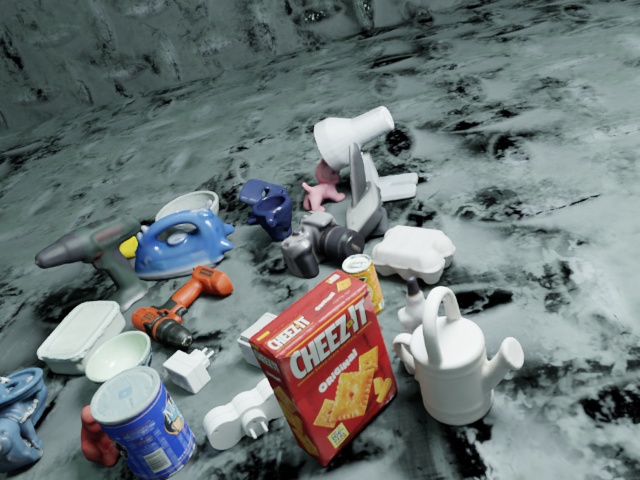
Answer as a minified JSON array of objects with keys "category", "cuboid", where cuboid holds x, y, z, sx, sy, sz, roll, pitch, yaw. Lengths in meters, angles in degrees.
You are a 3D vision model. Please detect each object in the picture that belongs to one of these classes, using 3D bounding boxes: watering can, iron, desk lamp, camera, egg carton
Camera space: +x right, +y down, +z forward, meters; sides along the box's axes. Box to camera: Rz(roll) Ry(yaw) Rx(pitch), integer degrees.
[{"category":"watering can","cuboid":[0.180,0.147,0.770,0.172,0.194,0.101,-9,32,15]},{"category":"iron","cuboid":[-0.333,0.000,1.317,0.258,0.142,0.118,-17,31,3]},{"category":"desk lamp","cuboid":[0.108,-0.198,1.332,0.202,0.214,0.118,-8,33,17]},{"category":"camera","cuboid":[0.011,0.004,1.173,0.136,0.101,0.143,15,44,42]},{"category":"egg carton","cuboid":[0.175,0.027,1.083,0.149,0.069,0.107,8,40,36]}]

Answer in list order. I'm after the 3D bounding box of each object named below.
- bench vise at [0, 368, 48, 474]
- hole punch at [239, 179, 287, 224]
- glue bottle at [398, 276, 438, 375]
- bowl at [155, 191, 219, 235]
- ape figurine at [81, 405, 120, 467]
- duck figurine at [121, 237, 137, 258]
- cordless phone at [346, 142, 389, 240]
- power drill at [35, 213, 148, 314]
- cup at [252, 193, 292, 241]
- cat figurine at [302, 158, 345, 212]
[{"category":"bench vise","cuboid":[-0.520,0.253,0.938,0.122,0.220,0.206,-30,33,-19]},{"category":"hole punch","cuboid":[-0.137,-0.104,1.429,0.101,0.091,0.109,-7,33,18]},{"category":"glue bottle","cuboid":[0.148,0.123,0.845,0.078,0.173,0.037,-17,31,1]},{"category":"bowl","cuboid":[-0.328,-0.054,1.464,0.167,0.075,0.167,-13,32,8]},{"category":"ape figurine","cuboid":[-0.346,0.299,0.901,0.078,0.092,0.075,-35,35,-26]},{"category":"duck figurine","cuboid":[-0.499,-0.005,1.463,0.104,0.086,0.078,4,38,32]},{"category":"cordless phone","cuboid":[0.084,-0.104,1.223,0.094,0.185,0.147,-15,31,5]},{"category":"power drill","cuboid":[-0.467,0.055,1.234,0.075,0.209,0.230,8,40,36]},{"category":"cup","cuboid":[-0.099,-0.040,1.304,0.091,0.095,0.117,-14,31,7]},{"category":"cat figurine","cuboid":[0.006,-0.143,1.390,0.128,0.118,0.067,-36,36,-27]}]
